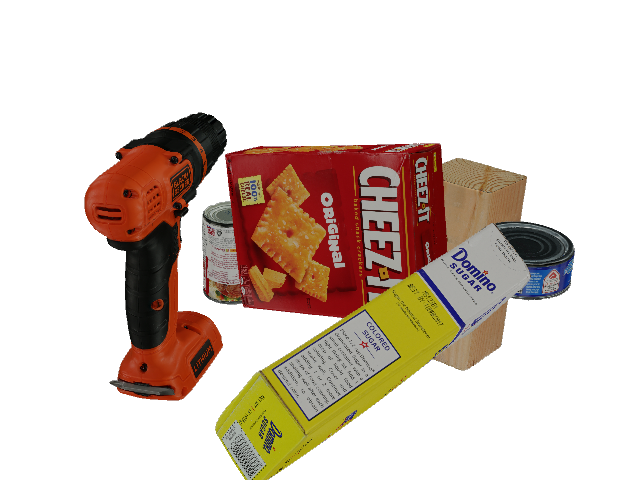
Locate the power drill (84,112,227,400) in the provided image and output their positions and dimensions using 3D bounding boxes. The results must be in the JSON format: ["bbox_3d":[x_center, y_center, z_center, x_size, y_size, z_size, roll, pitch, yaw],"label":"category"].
[{"bbox_3d":[-0.112,0.009,0.798,0.057,0.188,0.184,5,24,17],"label":"power drill"}]

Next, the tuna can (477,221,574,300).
[{"bbox_3d":[0.172,0.016,0.910,0.086,0.034,0.086,1,26,-1],"label":"tuna can"}]

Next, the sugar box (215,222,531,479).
[{"bbox_3d":[0.031,0.062,0.585,0.175,0.048,0.093,-28,-14,-31],"label":"sugar box"}]

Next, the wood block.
[{"bbox_3d":[0.156,0.025,1.180,0.090,0.206,0.090,19,25,32],"label":"wood block"}]

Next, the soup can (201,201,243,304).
[{"bbox_3d":[-0.103,0.013,1.236,0.068,0.102,0.068,1,25,-1],"label":"soup can"}]

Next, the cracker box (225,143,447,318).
[{"bbox_3d":[0.014,-0.010,1.043,0.214,0.164,0.071,3,14,35],"label":"cracker box"}]
